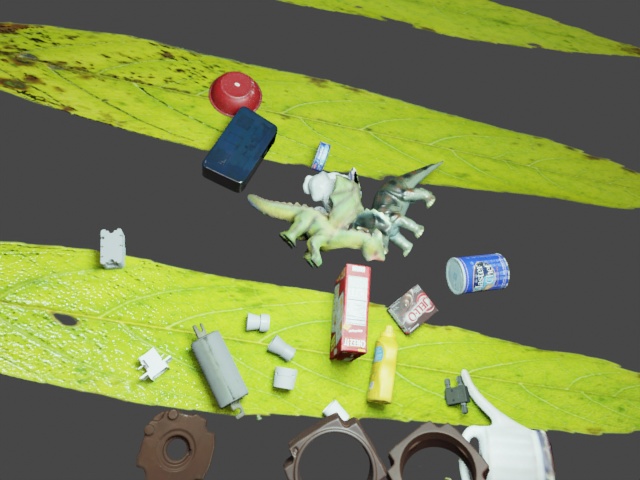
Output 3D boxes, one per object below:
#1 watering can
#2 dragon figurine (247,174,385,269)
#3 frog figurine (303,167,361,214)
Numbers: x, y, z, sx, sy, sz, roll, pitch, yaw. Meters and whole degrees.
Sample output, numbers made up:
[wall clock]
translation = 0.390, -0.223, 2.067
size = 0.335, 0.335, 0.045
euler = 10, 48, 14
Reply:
[watering can]
translation = 0.456, 0.499, 1.273
size = 0.224, 0.355, 0.102
euler = 0, -27, 7
[dragon figurine]
translation = 0.004, -0.069, 1.361
size = 0.415, 0.243, 0.120
euler = 44, -5, 23
[frog figurine]
translation = 0.032, -0.134, 1.463
size = 0.159, 0.140, 0.120
euler = -8, -31, 23
